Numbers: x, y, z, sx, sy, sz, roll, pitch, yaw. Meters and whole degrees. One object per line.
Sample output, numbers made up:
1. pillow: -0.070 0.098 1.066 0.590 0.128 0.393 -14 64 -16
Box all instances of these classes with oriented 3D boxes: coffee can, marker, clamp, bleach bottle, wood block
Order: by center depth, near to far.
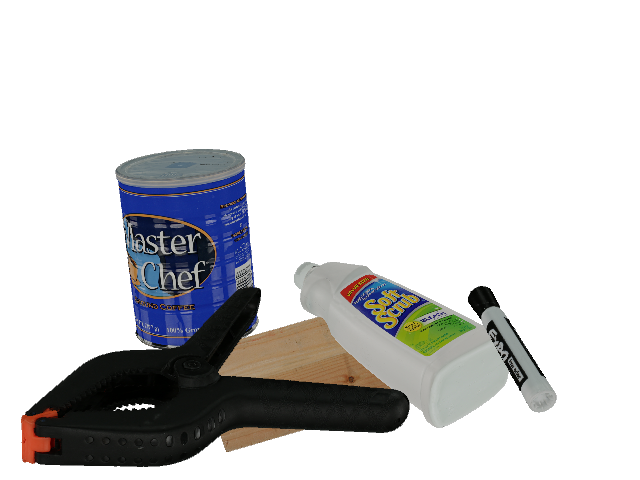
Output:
1. clamp: -0.076 0.082 0.623 0.209 0.036 0.165 -9 27 -30
2. marker: 0.127 0.070 0.724 0.020 0.020 0.121 0 33 -15
3. coffee can: -0.106 0.005 0.866 0.103 0.140 0.103 -4 17 1
4. bleach bottle: 0.055 0.080 1.011 0.102 0.068 0.251 -24 34 -32
5. wood block: -0.023 0.153 1.206 0.206 0.091 0.090 -15 26 -3
